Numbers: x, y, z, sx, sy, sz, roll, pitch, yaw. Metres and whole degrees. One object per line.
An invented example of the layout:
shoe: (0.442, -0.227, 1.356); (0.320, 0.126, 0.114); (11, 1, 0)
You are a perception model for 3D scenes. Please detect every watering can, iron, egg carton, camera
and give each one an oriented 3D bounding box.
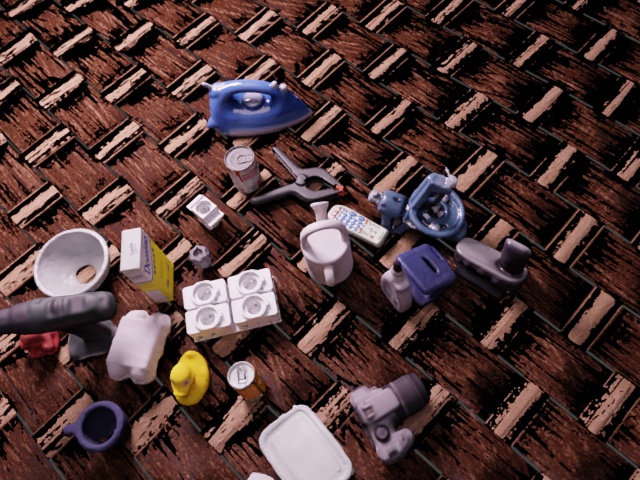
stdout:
watering can: (0.008, 0.005, 1.161); (0.101, 0.194, 0.172); (-29, 64, -8)
iron: (-0.153, -0.339, 1.380); (0.258, 0.141, 0.118); (-4, 63, 5)
egg carton: (-0.367, 0.217, 1.167); (0.107, 0.069, 0.150); (7, 65, 10)
camera: (0.139, 0.314, 1.046); (0.137, 0.101, 0.143); (-28, 64, -8)

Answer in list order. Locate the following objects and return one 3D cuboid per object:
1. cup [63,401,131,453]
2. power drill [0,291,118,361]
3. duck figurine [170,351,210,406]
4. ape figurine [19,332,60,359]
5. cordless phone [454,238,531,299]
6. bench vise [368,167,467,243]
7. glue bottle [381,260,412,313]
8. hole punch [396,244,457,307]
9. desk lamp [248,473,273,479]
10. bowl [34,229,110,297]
cup: (-0.413, 0.362, 1.086); (0.117, 0.095, 0.091); (-8, 63, 3)
power drill: (-0.499, 0.170, 1.127); (0.229, 0.209, 0.075); (-16, 63, -1)
duck figurine: (-0.263, 0.265, 1.123); (0.077, 0.086, 0.104); (0, 64, 7)
ape figurine: (-0.586, 0.206, 1.184); (0.077, 0.092, 0.076); (24, 69, 17)
cordless phone: (0.340, 0.025, 1.120); (0.147, 0.185, 0.094); (28, 70, 18)
bench vise: (0.201, -0.068, 1.162); (0.207, 0.220, 0.121); (-2, 63, 6)
glue bottle: (0.151, 0.081, 1.120); (0.037, 0.173, 0.078); (-30, 64, -8)
hole punch: (0.215, 0.062, 1.168); (0.101, 0.091, 0.108); (-34, 65, -10)
desk lamp: (-0.100, 0.492, 0.920); (0.117, 0.214, 0.203); (25, 69, 18)
bowl: (-0.531, 0.063, 1.259); (0.167, 0.075, 0.167); (-2, 63, 5)
